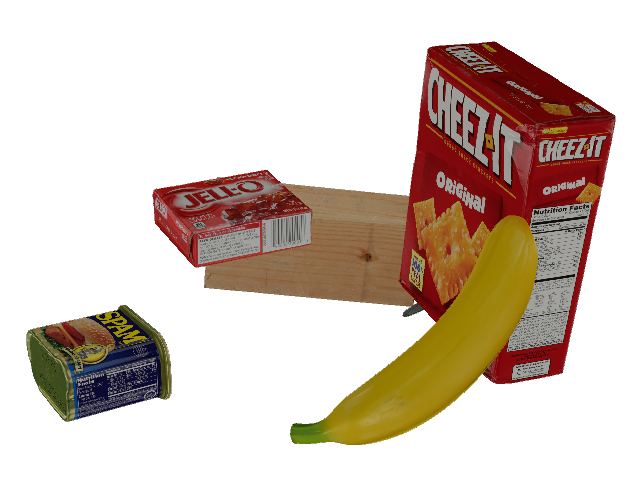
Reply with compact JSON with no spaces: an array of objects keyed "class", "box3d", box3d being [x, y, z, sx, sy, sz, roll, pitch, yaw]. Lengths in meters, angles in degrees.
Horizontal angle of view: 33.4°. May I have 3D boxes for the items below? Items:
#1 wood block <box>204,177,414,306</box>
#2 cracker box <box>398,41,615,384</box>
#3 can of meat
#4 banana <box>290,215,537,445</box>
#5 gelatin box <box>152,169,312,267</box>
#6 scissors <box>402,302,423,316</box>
[{"class":"wood block","box3d":[-0.007,0.001,1.063,0.206,0.091,0.090,6,21,-3]},{"class":"cracker box","box3d":[0.131,-0.023,0.815,0.072,0.214,0.164,-8,31,-21]},{"class":"can of meat","box3d":[-0.178,0.097,0.849,0.083,0.057,0.102,-12,22,-30]},{"class":"banana","box3d":[0.070,0.050,0.589,0.197,0.037,0.070,-40,41,-24]},{"class":"gelatin box","box3d":[-0.060,-0.017,0.725,0.089,0.030,0.073,-11,30,-25]},{"class":"scissors","box3d":[0.148,0.046,1.282,0.201,0.016,0.096,-9,40,-37]}]
